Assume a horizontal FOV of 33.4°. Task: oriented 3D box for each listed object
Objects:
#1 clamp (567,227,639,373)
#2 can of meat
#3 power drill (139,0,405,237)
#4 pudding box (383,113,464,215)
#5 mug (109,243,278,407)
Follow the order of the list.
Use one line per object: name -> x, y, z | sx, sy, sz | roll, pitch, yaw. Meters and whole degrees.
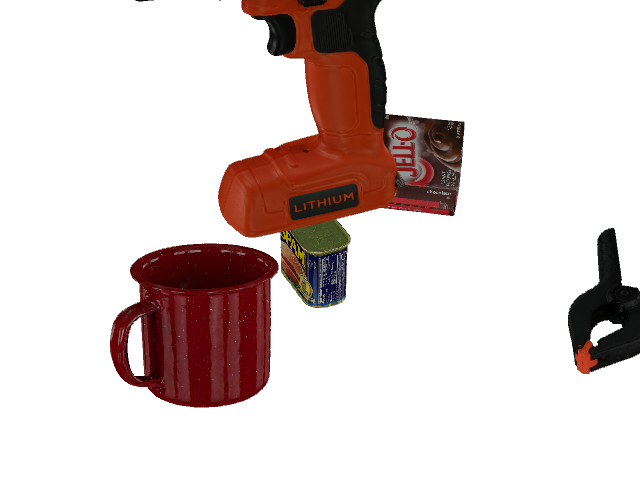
clamp -> 0.276, 0.052, 0.993 | 0.171, 0.039, 0.120 | -36, 41, -27
can of meat -> -0.009, 0.016, 1.214 | 0.057, 0.084, 0.102 | -15, 39, -20
power drill -> -0.021, -0.095, 0.574 | 0.184, 0.188, 0.057 | -12, 38, -18
pudding box -> 0.088, -0.074, 1.018 | 0.090, 0.039, 0.113 | 7, 39, 5
mug -> -0.081, 0.057, 0.674 | 0.093, 0.081, 0.117 | 16, 23, 40
